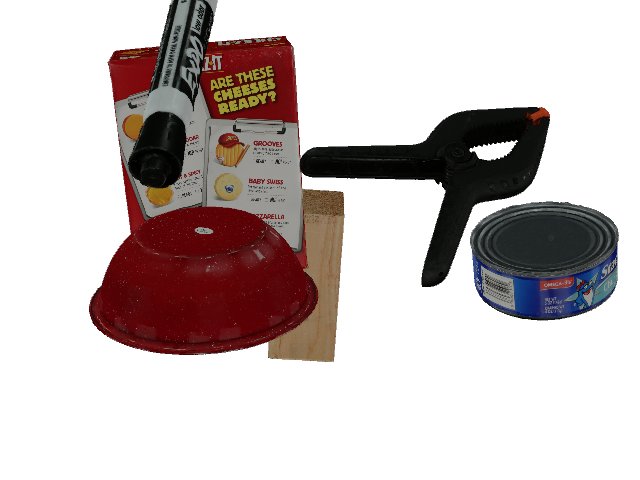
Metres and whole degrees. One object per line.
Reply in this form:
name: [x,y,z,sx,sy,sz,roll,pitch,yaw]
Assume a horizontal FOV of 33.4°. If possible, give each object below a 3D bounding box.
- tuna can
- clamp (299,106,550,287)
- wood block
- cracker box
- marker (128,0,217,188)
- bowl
tuna can: [0.133,0.011,0.634,0.086,0.034,0.086,-7,29,4]
clamp: [0.111,-0.049,0.856,0.209,0.036,0.165,-22,52,-21]
wood block: [-0.020,0.044,1.393,0.090,0.206,0.091,3,23,-1]
cracker box: [-0.100,-0.074,0.991,0.164,0.214,0.072,-6,20,-5]
marker: [-0.055,-0.062,0.406,0.020,0.020,0.121,0,43,3]
bowl: [-0.082,0.018,0.745,0.162,0.055,0.162,-1,23,0]
